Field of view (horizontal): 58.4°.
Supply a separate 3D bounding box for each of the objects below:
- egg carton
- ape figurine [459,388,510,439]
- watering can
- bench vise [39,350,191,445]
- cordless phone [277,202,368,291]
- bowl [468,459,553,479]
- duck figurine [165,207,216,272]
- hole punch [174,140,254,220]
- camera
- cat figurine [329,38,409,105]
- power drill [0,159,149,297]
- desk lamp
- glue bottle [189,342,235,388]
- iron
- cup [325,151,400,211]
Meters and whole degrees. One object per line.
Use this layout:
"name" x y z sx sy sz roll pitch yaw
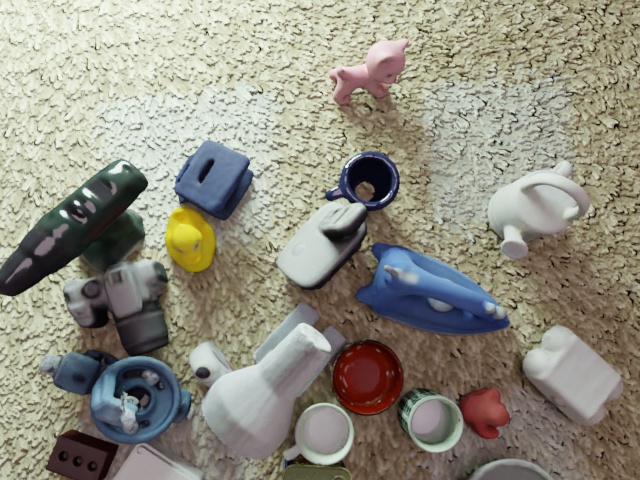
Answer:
"egg carton" 0.398 0.216 0.906 0.150 0.069 0.107 41 82 2
"ape figurine" 0.259 0.266 0.878 0.076 0.092 0.078 26 82 0
"watering can" 0.335 -0.048 0.871 0.101 0.194 0.173 14 82 -2
"bench vise" -0.291 0.219 0.778 0.207 0.219 0.121 4 82 -3
"cordless phone" 0.008 0.003 0.845 0.094 0.185 0.148 39 82 2
"bowl" 0.280 0.411 0.870 0.167 0.074 0.167 1 83 -4
"duck figurine" -0.204 -0.004 0.880 0.077 0.086 0.104 -16 84 -6
"hole punch" -0.169 -0.095 0.892 0.101 0.091 0.109 30 82 0
"camera" -0.292 0.108 0.852 0.143 0.100 0.137 -19 85 -6
"cat figurine" 0.082 -0.276 0.920 0.128 0.117 0.067 -14 84 -6
"power drill" -0.327 -0.007 0.810 0.075 0.208 0.230 39 82 2
"desk lamp" -0.056 0.186 0.803 0.118 0.213 0.203 41 82 2
"glue bottle" -0.157 0.184 0.816 0.037 0.173 0.078 -44 87 -8
"iron" 0.193 0.086 0.871 0.258 0.141 0.119 19 82 -2
"cup" 0.062 -0.080 0.905 0.118 0.095 0.092 -22 85 -6
